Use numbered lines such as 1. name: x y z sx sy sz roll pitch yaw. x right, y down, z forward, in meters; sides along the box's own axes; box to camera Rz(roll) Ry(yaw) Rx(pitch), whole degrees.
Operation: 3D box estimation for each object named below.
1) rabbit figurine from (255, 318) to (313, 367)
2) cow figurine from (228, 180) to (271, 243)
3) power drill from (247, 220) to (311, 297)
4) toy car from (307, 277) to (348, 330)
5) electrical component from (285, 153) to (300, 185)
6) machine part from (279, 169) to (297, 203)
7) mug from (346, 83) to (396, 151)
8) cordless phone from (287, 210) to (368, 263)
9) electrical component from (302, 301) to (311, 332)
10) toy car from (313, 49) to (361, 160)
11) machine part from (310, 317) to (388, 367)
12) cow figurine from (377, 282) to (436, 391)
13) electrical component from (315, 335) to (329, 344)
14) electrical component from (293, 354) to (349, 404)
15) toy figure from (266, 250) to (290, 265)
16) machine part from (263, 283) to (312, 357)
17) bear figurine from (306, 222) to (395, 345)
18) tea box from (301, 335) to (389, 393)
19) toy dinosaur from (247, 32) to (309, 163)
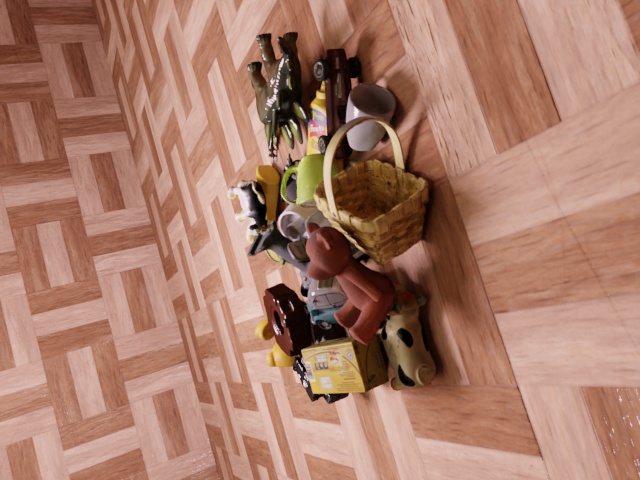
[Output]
1. rabbit figurine: -0.089 0.247 1.426 0.122 0.162 0.173 164 110 -74
2. cow figurine: -0.166 -0.070 1.377 0.098 0.068 0.167 0 114 41
3. power drill: -0.060 0.053 1.234 0.207 0.086 0.232 37 148 -11
4. toy car: 0.033 0.105 1.055 0.162 0.102 0.109 -13 48 36
5. electrical component: -0.044 -0.157 1.244 0.102 0.045 0.078 44 136 46
6. machine part: -0.063 -0.107 1.315 0.139 0.039 0.084 54 137 39
7. mug: 0.079 -0.219 0.960 0.107 0.081 0.110 105 154 -52
8. cordless phone: -0.002 -0.004 1.081 0.147 0.184 0.088 59 134 31
9. electrical component: -0.037 0.189 1.355 0.119 0.075 0.047 14 114 55
10. toy car: 0.038 -0.251 1.007 0.053 0.089 0.201 27 124 56
11. machine part: 0.059 0.208 1.176 0.201 0.087 0.201 36 131 52
12. cow figurine: 0.156 0.173 0.983 0.127 0.085 0.195 140 116 -66
13. electrical component: 0.011 0.249 1.167 0.063 0.021 0.094 56 146 34
14. electrical component: 0.013 0.321 1.279 0.134 0.115 0.058 52 146 41
15. toy figure: -0.087 0.022 1.369 0.180 0.082 0.089 14 113 57
16. machine part: -0.082 0.192 1.292 0.180 0.056 0.179 50 150 43
17. bear figurine: 0.034 0.068 0.922 0.132 0.195 0.120 -53 24 -2
18. tea box: 0.046 0.243 1.052 0.170 0.068 0.098 -20 84 50
19. toy dinosaur: -0.094 -0.299 1.176 0.471 0.105 0.198 131 130 -79
